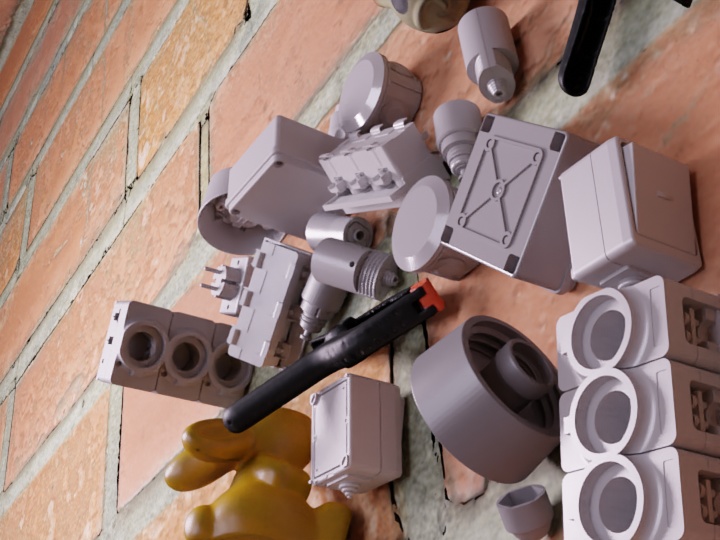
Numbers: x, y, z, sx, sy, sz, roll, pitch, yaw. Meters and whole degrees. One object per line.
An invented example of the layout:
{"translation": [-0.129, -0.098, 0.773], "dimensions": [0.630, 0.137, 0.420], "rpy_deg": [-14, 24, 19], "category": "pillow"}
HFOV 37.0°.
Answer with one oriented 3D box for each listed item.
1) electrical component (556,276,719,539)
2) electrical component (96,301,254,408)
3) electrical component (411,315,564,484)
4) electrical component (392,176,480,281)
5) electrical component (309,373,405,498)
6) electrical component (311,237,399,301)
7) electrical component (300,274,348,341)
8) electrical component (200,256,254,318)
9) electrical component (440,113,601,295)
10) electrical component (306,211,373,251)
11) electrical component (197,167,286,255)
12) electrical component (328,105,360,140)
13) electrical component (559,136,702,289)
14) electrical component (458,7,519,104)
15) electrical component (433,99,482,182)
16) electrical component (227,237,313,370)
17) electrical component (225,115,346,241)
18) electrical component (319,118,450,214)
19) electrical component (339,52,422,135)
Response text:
{"translation": [0.163, 0.089, 0.625], "dimensions": [0.089, 0.062, 0.150], "rpy_deg": [-32, 49, 51], "category": "electrical component"}
{"translation": [-0.197, 0.093, 1.168], "dimensions": [0.062, 0.150, 0.089], "rpy_deg": [-4, 72, 61], "category": "electrical component"}
{"translation": [0.094, 0.079, 0.711], "dimensions": [0.060, 0.108, 0.108], "rpy_deg": [-47, 37, 29], "category": "electrical component"}
{"translation": [0.065, -0.032, 0.875], "dimensions": [0.080, 0.051, 0.080], "rpy_deg": [-36, 45, 48], "category": "electrical component"}
{"translation": [-0.001, 0.143, 0.889], "dimensions": [0.062, 0.061, 0.096], "rpy_deg": [-37, 45, 48], "category": "electrical component"}
{"translation": [0.000, 0.000, 0.972], "dimensions": [0.081, 0.043, 0.043], "rpy_deg": [17, 90, 36], "category": "electrical component"}
{"translation": [-0.038, 0.031, 1.035], "dimensions": [0.078, 0.040, 0.040], "rpy_deg": [-67, 29, 12], "category": "electrical component"}
{"translation": [-0.139, 0.016, 1.184], "dimensions": [0.047, 0.077, 0.065], "rpy_deg": [-2, 74, 60], "category": "electrical component"}
{"translation": [0.121, -0.050, 0.781], "dimensions": [0.109, 0.056, 0.108], "rpy_deg": [31, 103, 60], "category": "electrical component"}
{"translation": [-0.017, -0.035, 1.035], "dimensions": [0.065, 0.044, 0.044], "rpy_deg": [7, 82, 56], "category": "electrical component"}
{"translation": [-0.126, -0.067, 1.188], "dimensions": [0.099, 0.099, 0.064], "rpy_deg": [-35, 40, 49], "category": "electrical component"}
{"translation": [-0.013, -0.153, 1.097], "dimensions": [0.035, 0.035, 0.061], "rpy_deg": [-31, 48, 51], "category": "electrical component"}
{"translation": [0.172, -0.027, 0.672], "dimensions": [0.061, 0.062, 0.096], "rpy_deg": [-38, 44, 47], "category": "electrical component"}
{"translation": [0.108, -0.173, 0.883], "dimensions": [0.043, 0.043, 0.081], "rpy_deg": [-45, 39, 41], "category": "electrical component"}
{"translation": [0.084, -0.105, 0.892], "dimensions": [0.040, 0.040, 0.078], "rpy_deg": [-43, 41, 43], "category": "electrical component"}
{"translation": [-0.086, 0.035, 1.081], "dimensions": [0.079, 0.063, 0.121], "rpy_deg": [19, 93, 21], "category": "electrical component"}
{"translation": [-0.062, -0.088, 1.072], "dimensions": [0.109, 0.109, 0.056], "rpy_deg": [-41, 39, 45], "category": "electrical component"}
{"translation": [0.017, -0.092, 0.966], "dimensions": [0.079, 0.063, 0.121], "rpy_deg": [-39, 17, -24], "category": "electrical component"}
{"translation": [0.018, -0.164, 1.029], "dimensions": [0.080, 0.051, 0.080], "rpy_deg": [-36, 45, 48], "category": "electrical component"}
